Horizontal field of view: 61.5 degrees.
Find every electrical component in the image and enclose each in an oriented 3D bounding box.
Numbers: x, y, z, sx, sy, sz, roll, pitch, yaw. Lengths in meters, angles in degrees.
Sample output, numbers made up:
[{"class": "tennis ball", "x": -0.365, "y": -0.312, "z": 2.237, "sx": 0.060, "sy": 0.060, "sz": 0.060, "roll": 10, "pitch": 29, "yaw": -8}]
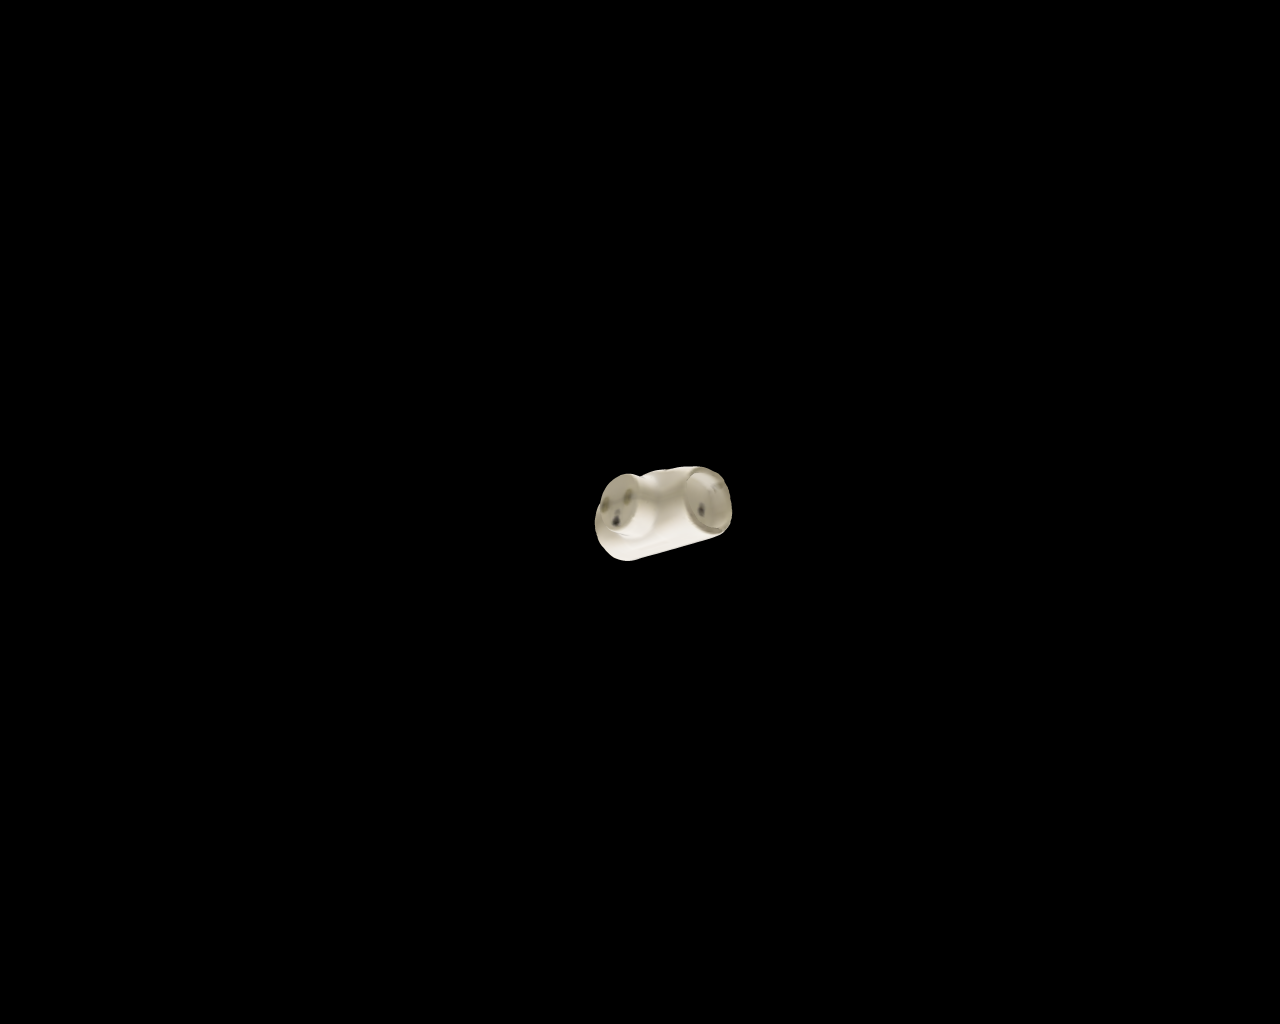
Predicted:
[{"class": "electrical component", "x": 0.001, "y": -0.003, "z": 0.650, "sx": 0.079, "sy": 0.043, "sz": 0.077, "roll": 17, "pitch": -26, "yaw": -41}]
